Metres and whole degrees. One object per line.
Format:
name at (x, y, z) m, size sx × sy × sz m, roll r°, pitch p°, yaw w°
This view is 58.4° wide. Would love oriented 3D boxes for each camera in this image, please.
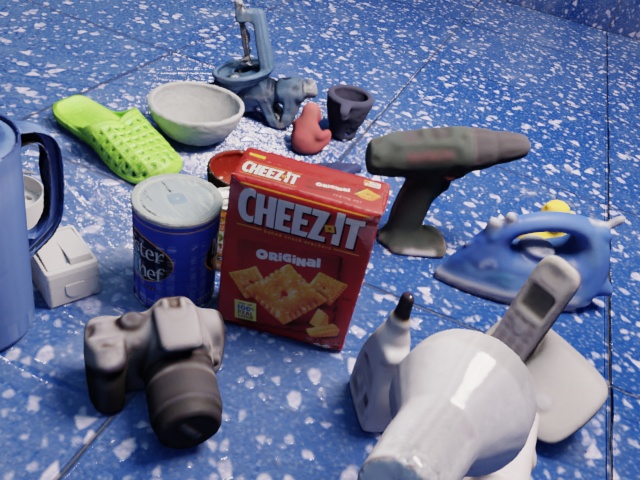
camera at (-0.157, 0.131, 0.571) m, size 0.143 × 0.101 × 0.136 m, roll -5°, pitch 41°, yaw -22°

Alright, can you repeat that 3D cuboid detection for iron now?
iron at (0.307, 0.012, 0.830) m, size 0.258 × 0.141 × 0.118 m, roll 5°, pitch 38°, yaw -11°

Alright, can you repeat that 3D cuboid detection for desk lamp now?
desk lamp at (0.074, 0.197, 0.463) m, size 0.117 × 0.213 × 0.204 m, roll 30°, pitch 40°, yaw 21°

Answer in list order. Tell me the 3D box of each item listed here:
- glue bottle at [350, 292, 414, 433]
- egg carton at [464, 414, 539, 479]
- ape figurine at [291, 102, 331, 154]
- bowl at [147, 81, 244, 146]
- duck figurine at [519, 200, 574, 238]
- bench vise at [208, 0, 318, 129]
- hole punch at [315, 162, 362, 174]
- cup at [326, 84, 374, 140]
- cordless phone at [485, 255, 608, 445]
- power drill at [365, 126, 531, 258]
glue bottle at (0.069, 0.120, 0.594) m, size 0.037 × 0.173 × 0.078 m, roll 3°, pitch 38°, yaw -13°
egg carton at (0.165, 0.214, 0.588) m, size 0.107 × 0.069 × 0.150 m, roll 23°, pitch 38°, yaw 13°
ape figurine at (-0.018, -0.210, 1.057) m, size 0.077 × 0.092 × 0.076 m, roll 34°, pitch 42°, yaw 25°
bowl at (-0.220, -0.214, 1.017) m, size 0.167 × 0.075 × 0.167 m, roll 8°, pitch 37°, yaw -6°
duck figurine at (0.374, -0.027, 0.946) m, size 0.105 × 0.086 × 0.077 m, roll 1°, pitch 39°, yaw -16°
bench vise at (-0.106, -0.336, 1.087) m, size 0.208 × 0.220 × 0.121 m, roll 3°, pitch 38°, yaw -13°
hole punch at (-0.002, -0.088, 0.907) m, size 0.101 × 0.091 × 0.109 m, roll 31°, pitch 41°, yaw 22°
cup at (0.049, -0.237, 1.110) m, size 0.091 × 0.095 × 0.118 m, roll 15°, pitch 37°, yaw 2°
cordless phone at (0.260, 0.121, 0.640) m, size 0.094 × 0.185 × 0.147 m, roll -18°, pitch 47°, yaw -34°
power drill at (0.170, -0.076, 0.847) m, size 0.230 × 0.208 × 0.075 m, roll 5°, pitch 38°, yaw -11°
